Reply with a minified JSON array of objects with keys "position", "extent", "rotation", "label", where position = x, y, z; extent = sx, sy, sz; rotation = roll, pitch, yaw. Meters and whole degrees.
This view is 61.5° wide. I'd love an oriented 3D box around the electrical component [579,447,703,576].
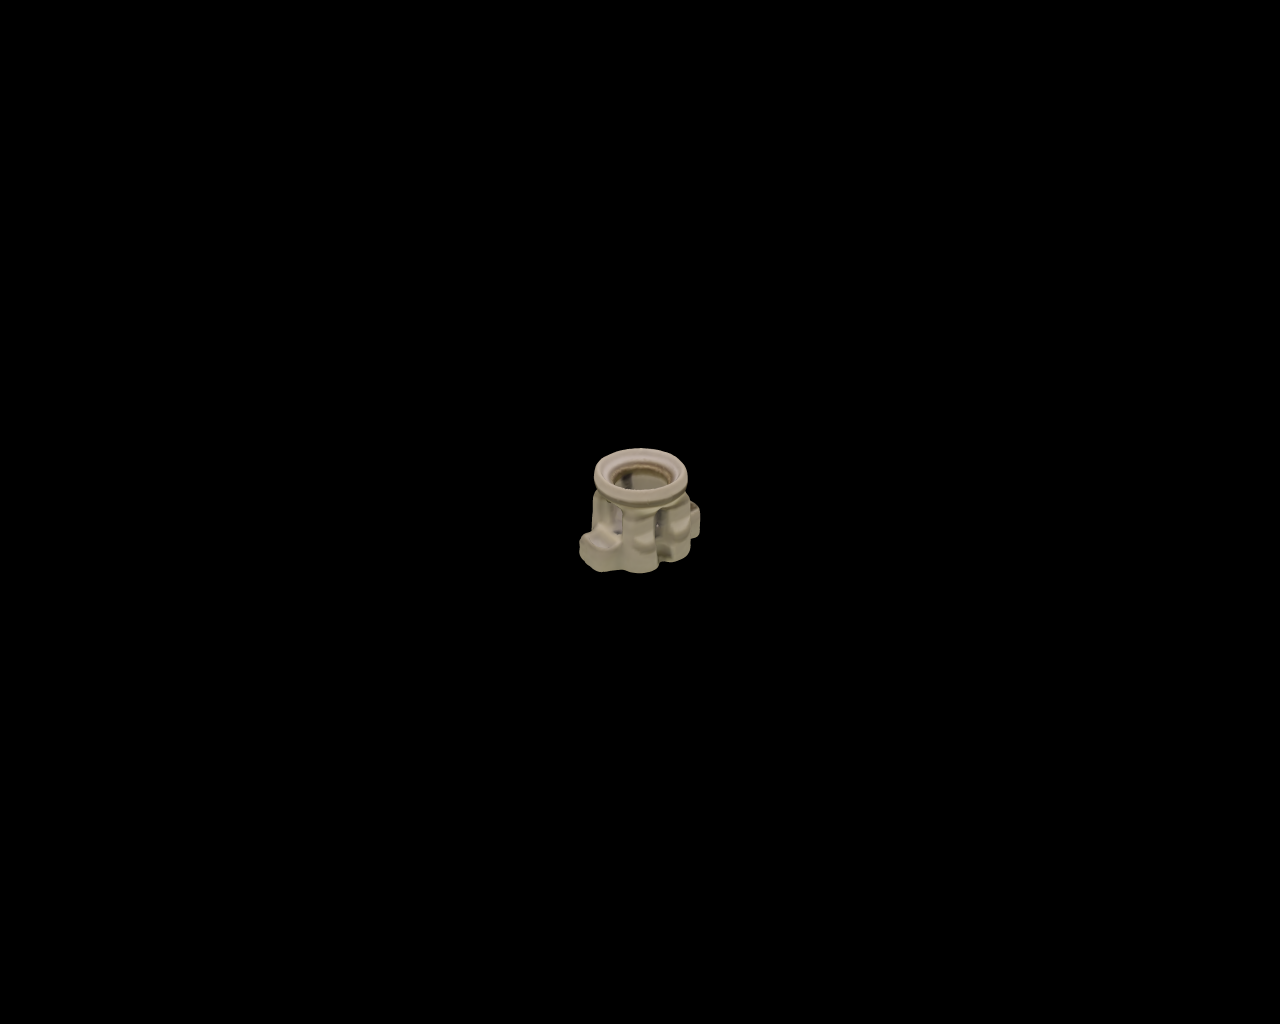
[{"position":[0.001,-0.003,0.650],"extent":[0.078,0.056,0.058],"rotation":[-20,36,-29],"label":"electrical component"}]
